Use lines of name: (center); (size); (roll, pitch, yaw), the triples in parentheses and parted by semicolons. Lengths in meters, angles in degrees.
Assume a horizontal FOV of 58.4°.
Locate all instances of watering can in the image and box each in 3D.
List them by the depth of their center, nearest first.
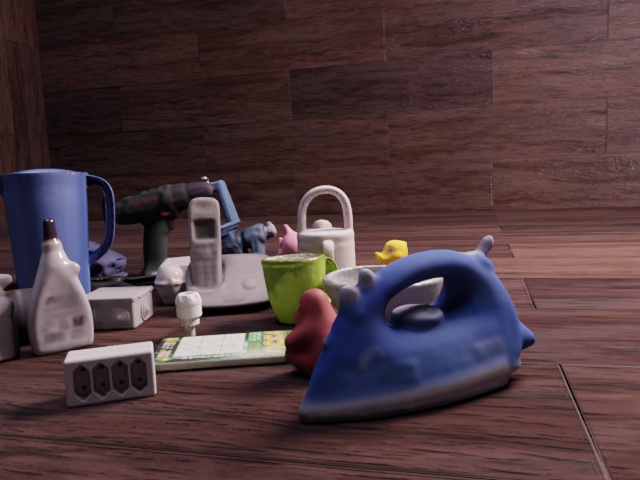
watering can: (0.007, 0.004, 0.988); (0.101, 0.194, 0.172); (-6, 7, -25)

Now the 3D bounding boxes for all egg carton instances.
egg carton: (-0.242, 0.071, 1.049); (0.107, 0.069, 0.150); (-4, 7, -9)

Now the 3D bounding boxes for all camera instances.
camera: (-0.417, 0.096, 0.764); (0.137, 0.101, 0.142); (-7, 8, -33)

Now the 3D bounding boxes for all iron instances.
iron: (0.089, 0.077, 0.556); (0.259, 0.141, 0.118); (-7, 8, -33)

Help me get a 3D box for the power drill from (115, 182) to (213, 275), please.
power drill: (-0.349, -0.024, 1.301); (0.229, 0.208, 0.075); (-2, 7, 1)

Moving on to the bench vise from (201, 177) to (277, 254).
bench vise: (-0.213, -0.045, 1.380); (0.207, 0.220, 0.121); (-4, 7, -10)

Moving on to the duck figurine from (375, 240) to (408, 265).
duck figurine: (0.147, 0.043, 1.068); (0.105, 0.086, 0.077); (-4, 7, -12)

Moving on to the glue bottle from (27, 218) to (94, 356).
glue bottle: (-0.342, 0.058, 0.744); (0.078, 0.173, 0.037); (-7, 8, -35)

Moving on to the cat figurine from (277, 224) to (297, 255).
cat figurine: (-0.061, 0.025, 1.162); (0.067, 0.118, 0.127); (-5, 7, -22)

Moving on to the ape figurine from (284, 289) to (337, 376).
ape figurine: (-0.003, 0.098, 0.623); (0.078, 0.092, 0.076); (-5, 7, -23)

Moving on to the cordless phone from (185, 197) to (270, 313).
cordless phone: (-0.147, 0.021, 0.935); (0.148, 0.185, 0.094); (-4, 7, -11)

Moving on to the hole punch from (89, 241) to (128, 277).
hole punch: (-0.486, 0.046, 1.262); (0.101, 0.091, 0.109); (-2, 7, 8)

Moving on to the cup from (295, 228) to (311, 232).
cup: (-0.001, 0.024, 1.250); (0.092, 0.095, 0.117); (-8, 9, -39)

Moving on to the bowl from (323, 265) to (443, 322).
bowl: (0.088, 0.083, 0.795); (0.167, 0.075, 0.167); (-3, 7, 1)
